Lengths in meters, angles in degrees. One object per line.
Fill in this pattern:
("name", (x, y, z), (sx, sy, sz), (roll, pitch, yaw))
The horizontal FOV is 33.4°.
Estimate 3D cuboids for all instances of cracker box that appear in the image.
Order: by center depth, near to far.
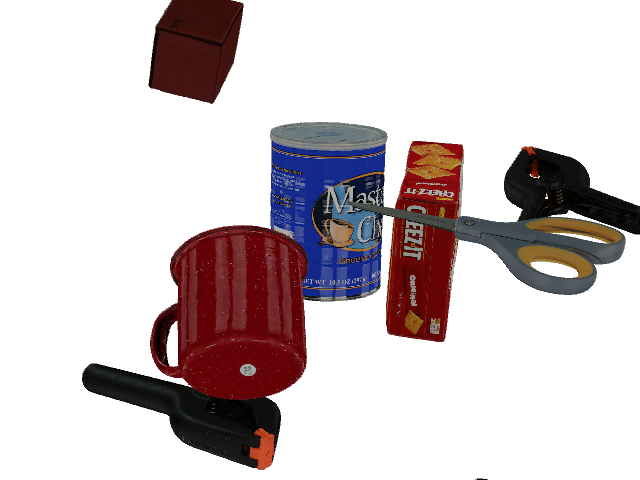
("cracker box", (0.121, -0.006, 1.218), (0.072, 0.164, 0.213), (5, 22, 8))

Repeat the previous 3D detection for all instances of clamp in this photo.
("clamp", (-0.089, 0.141, 0.930), (0.164, 0.036, 0.210), (-6, 17, -39))
("clamp", (0.226, -0.041, 0.981), (0.120, 0.039, 0.171), (-3, 33, 3))

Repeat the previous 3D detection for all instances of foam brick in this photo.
("foam brick", (-0.094, -0.149, 0.813), (0.053, 0.051, 0.078), (14, 35, 1))

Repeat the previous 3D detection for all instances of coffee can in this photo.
("coffee can", (0.006, -0.028, 0.951), (0.103, 0.140, 0.103), (1, 16, -1))

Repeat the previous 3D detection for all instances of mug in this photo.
("mug", (-0.062, 0.054, 0.695), (0.117, 0.081, 0.093), (-20, -39, 20))

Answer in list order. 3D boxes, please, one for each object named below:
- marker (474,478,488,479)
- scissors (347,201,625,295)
("marker", (0.096, 0.194, 0.672), (0.020, 0.121, 0.020), (1, 36, -1))
("scissors", (0.110, 0.002, 0.749), (0.202, 0.016, 0.096), (5, 30, 12))
